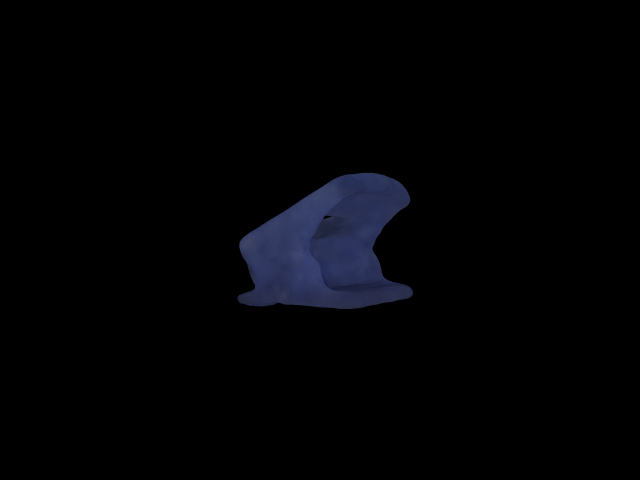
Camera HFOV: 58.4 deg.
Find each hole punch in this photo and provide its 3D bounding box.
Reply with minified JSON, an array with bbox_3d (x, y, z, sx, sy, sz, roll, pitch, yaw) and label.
[{"bbox_3d":[0.004,0.001,0.400,0.100,0.091,0.109,0,0,32],"label":"hole punch"}]
